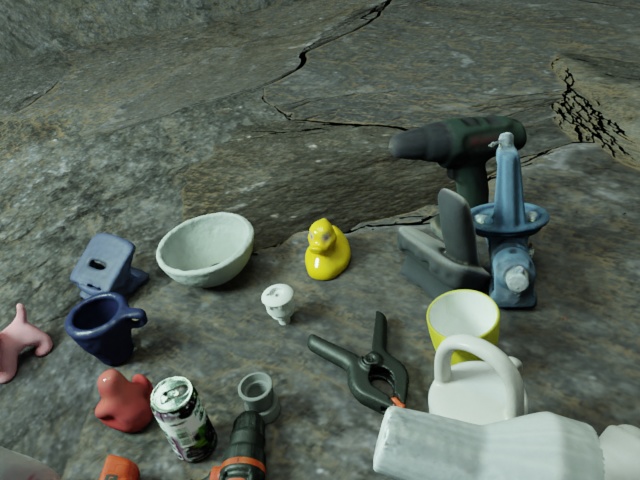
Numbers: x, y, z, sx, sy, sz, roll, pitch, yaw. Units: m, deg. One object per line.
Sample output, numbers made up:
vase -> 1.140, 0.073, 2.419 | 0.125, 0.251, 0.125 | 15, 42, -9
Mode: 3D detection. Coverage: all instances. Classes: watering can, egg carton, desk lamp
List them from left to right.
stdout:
desk lamp -> 0.130, 0.233, 0.511 | 0.202, 0.214, 0.118 | 2, 39, 17
watering can -> 0.160, 0.179, 0.589 | 0.100, 0.194, 0.173 | 6, 40, 22
egg carton -> 0.298, 0.253, 0.560 | 0.150, 0.069, 0.107 | -34, 43, -27

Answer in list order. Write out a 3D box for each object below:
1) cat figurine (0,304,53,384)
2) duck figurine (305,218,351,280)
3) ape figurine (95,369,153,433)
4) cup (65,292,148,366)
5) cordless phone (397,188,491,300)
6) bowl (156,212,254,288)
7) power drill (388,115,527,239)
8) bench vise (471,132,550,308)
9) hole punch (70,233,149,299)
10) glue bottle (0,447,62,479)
cat figurine -> -0.489, 0.150, 0.861 | 0.067, 0.118, 0.128 | 18, 46, 33
duck figurine -> 0.009, 0.003, 0.948 | 0.077, 0.086, 0.105 | 4, 40, 20
ape figurine -> -0.261, 0.204, 0.752 | 0.078, 0.092, 0.076 | -26, 39, -18
cup -> -0.301, 0.138, 0.846 | 0.117, 0.095, 0.091 | -6, 37, 8
cordless phone -> 0.176, -0.011, 0.840 | 0.094, 0.185, 0.147 | -31, 41, -23
bowl -> -0.186, 0.029, 0.975 | 0.167, 0.075, 0.167 | -7, 37, 6
power drill -> 0.224, -0.105, 0.930 | 0.230, 0.209, 0.075 | -20, 38, -11
bench vise -> 0.277, -0.026, 0.804 | 0.121, 0.220, 0.207 | -14, 37, -3
hole punch -> -0.365, 0.052, 0.978 | 0.108, 0.091, 0.101 | 13, 43, 29
glue bottle -> -0.344, 0.262, 0.630 | 0.037, 0.173, 0.078 | 8, 41, 24
